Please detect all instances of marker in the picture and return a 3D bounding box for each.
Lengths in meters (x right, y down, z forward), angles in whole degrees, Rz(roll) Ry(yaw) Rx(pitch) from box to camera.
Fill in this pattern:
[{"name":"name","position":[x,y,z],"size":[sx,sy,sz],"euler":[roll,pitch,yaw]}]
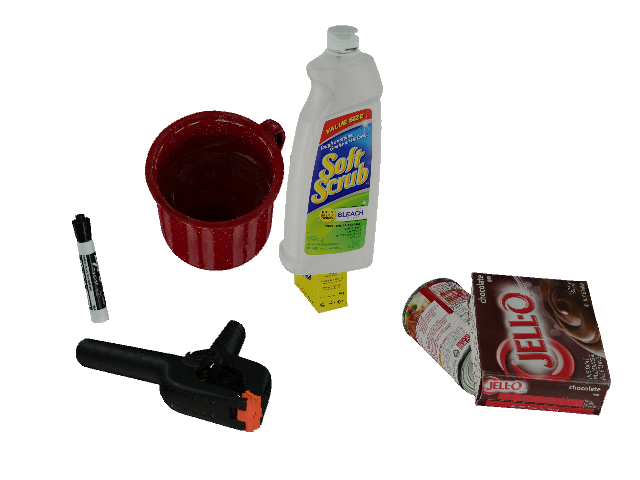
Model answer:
[{"name":"marker","position":[-0.246,0.030,1.139],"size":[0.020,0.121,0.020],"euler":[-6,20,2]}]

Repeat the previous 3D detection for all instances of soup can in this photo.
[{"name":"soup can","position":[0.129,0.087,0.973],"size":[0.068,0.068,0.102],"euler":[0,26,-28]}]

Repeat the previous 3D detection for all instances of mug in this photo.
[{"name":"mug","position":[-0.067,-0.039,0.755],"size":[0.093,0.117,0.081],"euler":[34,-25,13]}]

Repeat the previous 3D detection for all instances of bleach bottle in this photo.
[{"name":"bleach bottle","position":[0.010,-0.091,1.080],"size":[0.102,0.251,0.068],"euler":[-5,28,-12]}]

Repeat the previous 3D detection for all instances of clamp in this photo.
[{"name":"clamp","position":[-0.096,0.112,0.926],"size":[0.164,0.036,0.210],"euler":[-9,17,-36]}]

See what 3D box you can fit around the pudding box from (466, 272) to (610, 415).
[{"name":"pudding box","position":[0.155,0.074,0.781],"size":[0.090,0.039,0.113],"euler":[5,36,-1]}]

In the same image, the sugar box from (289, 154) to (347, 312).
[{"name":"sugar box","position":[-0.003,-0.012,1.284],"size":[0.048,0.176,0.093],"euler":[-12,25,-17]}]
